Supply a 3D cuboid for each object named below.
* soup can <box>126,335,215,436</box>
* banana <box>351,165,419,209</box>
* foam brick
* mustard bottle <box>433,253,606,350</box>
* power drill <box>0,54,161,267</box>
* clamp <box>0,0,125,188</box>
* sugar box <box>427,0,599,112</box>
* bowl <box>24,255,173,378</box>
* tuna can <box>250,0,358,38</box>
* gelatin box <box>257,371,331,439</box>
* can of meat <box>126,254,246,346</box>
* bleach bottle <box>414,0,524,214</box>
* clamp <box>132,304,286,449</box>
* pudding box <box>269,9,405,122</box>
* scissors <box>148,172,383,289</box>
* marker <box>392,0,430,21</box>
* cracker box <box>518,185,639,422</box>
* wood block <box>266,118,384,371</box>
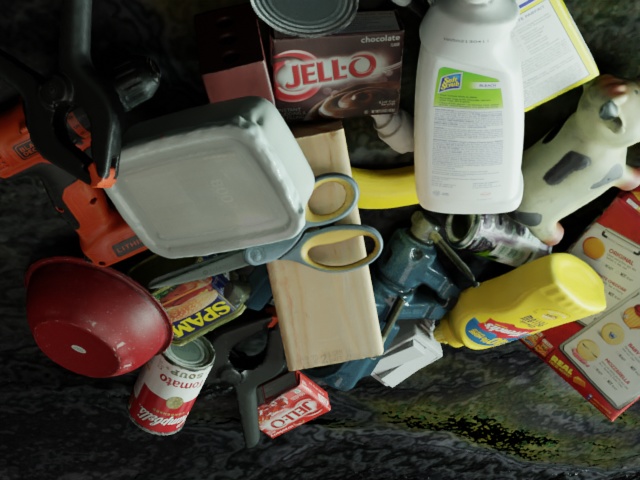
[{"bbox_3d":[-0.161,0.151,1.151,0.068,0.068,0.102,12,123,-25],"label":"soup can"},{"bbox_3d":[0.082,-0.062,1.027,0.197,0.037,0.070,-5,139,-9],"label":"banana"},{"bbox_3d":[-0.070,-0.145,0.869,0.053,0.078,0.051,-12,140,0],"label":"foam brick"},{"bbox_3d":[0.196,0.073,1.127,0.096,0.058,0.192,22,145,-38],"label":"mustard bottle"},{"bbox_3d":[-0.192,-0.067,0.944,0.184,0.057,0.187,-22,136,11],"label":"power drill"},{"bbox_3d":[-0.194,-0.125,0.825,0.120,0.171,0.039,-36,176,21],"label":"clamp"},{"bbox_3d":[0.160,-0.186,0.904,0.093,0.048,0.176,-26,134,18],"label":"sugar box"},{"bbox_3d":[-0.229,0.088,1.057,0.162,0.055,0.162,13,141,10],"label":"bowl"},{"bbox_3d":[-0.011,-0.200,0.838,0.086,0.033,0.086,5,148,3],"label":"tuna can"},{"bbox_3d":[-0.043,0.199,1.289,0.089,0.030,0.073,-28,136,17],"label":"gelatin box"},{"bbox_3d":[-0.137,0.051,1.085,0.102,0.057,0.083,-28,134,17],"label":"can of meat"},{"bbox_3d":[0.131,-0.124,0.893,0.102,0.068,0.251,-1,142,2],"label":"bleach bottle"},{"bbox_3d":[-0.092,0.151,1.208,0.164,0.036,0.210,32,120,-22],"label":"clamp"},{"bbox_3d":[0.013,-0.149,0.914,0.113,0.039,0.090,-7,138,-6],"label":"pudding box"},{"bbox_3d":[-0.047,-0.008,0.902,0.201,0.016,0.096,-2,104,-2],"label":"scissors"},{"bbox_3d":[0.049,-0.213,0.867,0.121,0.020,0.020,27,125,-36],"label":"marker"},{"bbox_3d":[0.324,0.068,1.142,0.164,0.072,0.214,42,128,9],"label":"cracker box"},{"bbox_3d":[-0.006,0.001,0.962,0.090,0.091,0.206,-10,105,1],"label":"wood block"}]
